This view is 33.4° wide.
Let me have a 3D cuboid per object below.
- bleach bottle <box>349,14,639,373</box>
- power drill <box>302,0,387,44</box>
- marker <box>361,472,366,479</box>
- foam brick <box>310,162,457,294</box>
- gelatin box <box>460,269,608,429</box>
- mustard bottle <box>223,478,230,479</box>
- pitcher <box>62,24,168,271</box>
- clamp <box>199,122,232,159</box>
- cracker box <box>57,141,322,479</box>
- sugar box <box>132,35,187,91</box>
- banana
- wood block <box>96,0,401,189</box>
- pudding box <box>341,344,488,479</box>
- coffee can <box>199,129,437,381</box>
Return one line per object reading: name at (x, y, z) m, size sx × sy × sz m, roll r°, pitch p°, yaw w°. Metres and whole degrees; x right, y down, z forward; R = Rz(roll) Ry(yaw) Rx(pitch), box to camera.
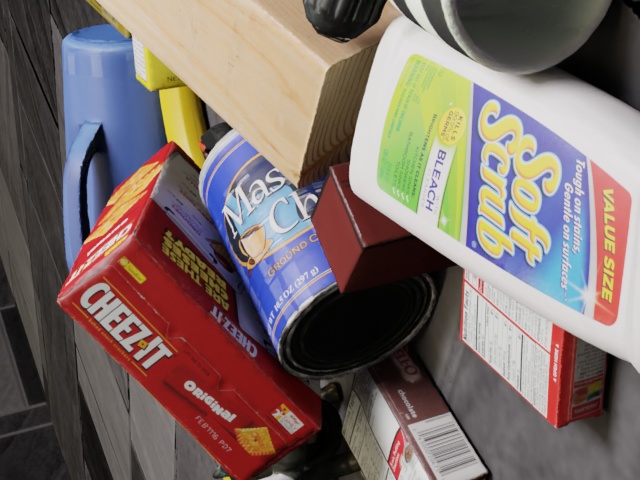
bleach bottle at (0.107, -0.017, 0.425) m, size 0.251 × 0.067 × 0.103 m, roll 36°, pitch 116°, yaw 53°
power drill at (0.007, -0.210, 0.524) m, size 0.188 × 0.057 × 0.185 m, roll 50°, pitch 125°, yaw 47°
marker at (0.062, 0.189, 0.718) m, size 0.121 × 0.020 × 0.020 m, roll -133°, pitch 36°, yaw -52°
foam brick at (0.043, -0.013, 0.572) m, size 0.051 × 0.078 × 0.053 m, roll 110°, pitch 143°, yaw -57°
gelatin box at (0.102, 0.035, 0.514) m, size 0.089 × 0.030 × 0.073 m, roll -134°, pitch 36°, yaw -55°
mustard bottle at (-0.079, 0.131, 0.985) m, size 0.096 × 0.058 × 0.191 m, roll 158°, pitch 99°, yaw -69°
pitcher at (-0.194, -0.081, 1.047) m, size 0.149 × 0.144 × 0.243 m, roll -139°, pitch 44°, yaw -60°
clamp at (-0.063, -0.053, 0.865) m, size 0.172 × 0.039 × 0.120 m, roll -124°, pitch 30°, yaw -42°
cracker box at (-0.077, 0.038, 0.710) m, size 0.164 × 0.072 × 0.213 m, roll 47°, pitch -167°, yaw -16°
sugar box at (-0.096, -0.205, 0.787) m, size 0.048 × 0.093 × 0.176 m, roll -135°, pitch 38°, yaw -54°
banana at (-0.116, -0.106, 0.980) m, size 0.070 × 0.037 × 0.198 m, roll -22°, pitch 82°, yaw 51°
wood block at (-0.041, -0.137, 0.604) m, size 0.206 × 0.090 × 0.090 m, roll 43°, pitch 143°, yaw 23°
pudding box at (0.056, 0.133, 0.677) m, size 0.090 × 0.039 × 0.113 m, roll 99°, pitch 152°, yaw -44°
coffee can at (-0.004, 0.001, 0.662) m, size 0.103 × 0.102 × 0.140 m, roll 102°, pitch 148°, yaw -47°
